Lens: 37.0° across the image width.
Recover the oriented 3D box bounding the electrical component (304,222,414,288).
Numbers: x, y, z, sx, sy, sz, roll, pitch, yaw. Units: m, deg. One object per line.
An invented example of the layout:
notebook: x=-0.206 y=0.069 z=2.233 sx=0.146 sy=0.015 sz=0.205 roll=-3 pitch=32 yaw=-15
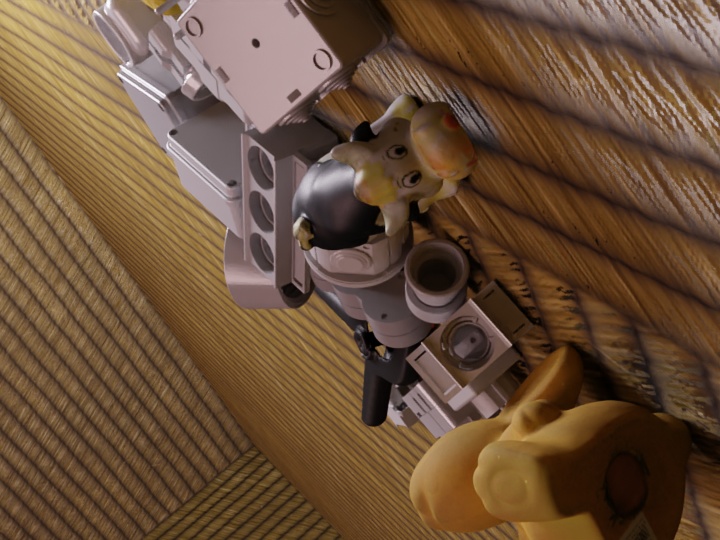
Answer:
electrical component: x=-0.002 y=-0.032 z=0.760 sx=0.080 sy=0.080 sz=0.051 roll=44 pitch=159 yaw=26

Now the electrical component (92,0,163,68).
electrical component: x=-0.187 y=-0.212 z=0.915 sx=0.053 sy=0.059 sz=0.095 roll=54 pitch=166 yaw=-12

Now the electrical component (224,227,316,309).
electrical component: x=-0.069 y=-0.016 z=0.963 sx=0.060 sy=0.108 sz=0.108 roll=6 pitch=145 yaw=22

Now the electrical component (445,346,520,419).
electrical component: x=0.097 y=0.088 z=0.818 sx=0.075 sy=0.047 sz=0.083 roll=49 pitch=166 yaw=8

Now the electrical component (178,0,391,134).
electrical component: x=-0.046 y=-0.137 z=0.613 sx=0.099 sy=0.048 sz=0.100 roll=53 pitch=136 yaw=-6

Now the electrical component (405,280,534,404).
electrical component: x=0.077 y=0.049 z=0.743 sx=0.042 sy=0.081 sz=0.064 roll=49 pitch=-172 yaw=8

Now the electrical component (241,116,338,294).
electrical component: x=-0.052 y=-0.054 z=0.830 sx=0.079 sy=0.063 sz=0.121 roll=41 pitch=143 yaw=35

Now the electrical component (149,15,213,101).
electrical component: x=-0.126 y=-0.170 z=0.841 sx=0.057 sy=0.058 sz=0.078 roll=54 pitch=166 yaw=1

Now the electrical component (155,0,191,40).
electrical component: x=-0.093 y=-0.175 z=0.678 sx=0.065 sy=0.077 sz=0.047 roll=53 pitch=166 yaw=-10

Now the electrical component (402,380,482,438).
electrical component: x=0.078 y=0.112 z=0.932 sx=0.055 sy=0.050 sz=0.089 roll=49 pitch=166 yaw=7

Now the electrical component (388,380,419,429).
electrical component: x=0.041 y=0.124 z=1.099 sx=0.063 sy=0.042 sz=0.081 roll=55 pitch=166 yaw=-2

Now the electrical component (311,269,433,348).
electrical component: x=0.000 y=0.000 z=0.887 sx=0.138 sy=0.052 sz=0.073 roll=40 pitch=162 yaw=38

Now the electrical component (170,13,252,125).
electrical component: x=-0.090 y=-0.156 z=0.775 sx=0.089 sy=0.050 sz=0.055 roll=48 pitch=166 yaw=10

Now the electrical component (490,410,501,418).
electrical component: x=0.119 y=0.160 z=0.936 sx=0.076 sy=0.047 sz=0.083 roll=32 pitch=157 yaw=54

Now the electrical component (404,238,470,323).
electrical component: x=0.054 y=0.009 z=0.758 sx=0.045 sy=0.045 sz=0.055 roll=46 pitch=166 yaw=20

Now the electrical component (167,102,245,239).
electrical component: x=-0.105 y=-0.090 z=0.926 sx=0.113 sy=0.078 sz=0.057 roll=40 pitch=154 yaw=37

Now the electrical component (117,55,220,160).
electrical component: x=-0.164 y=-0.148 z=1.014 sx=0.109 sy=0.056 sz=0.108 roll=36 pitch=160 yaw=46
